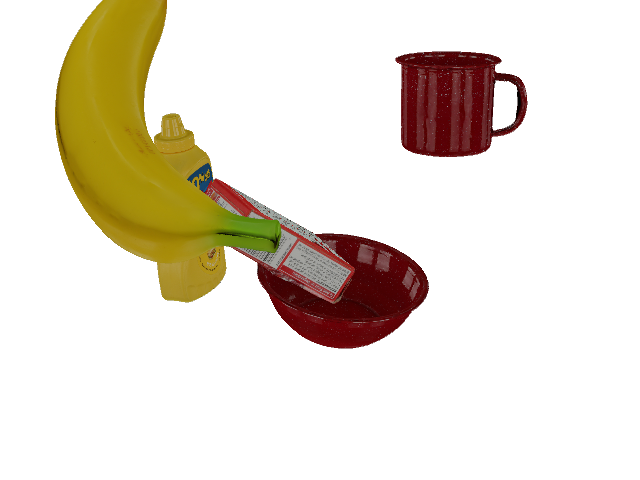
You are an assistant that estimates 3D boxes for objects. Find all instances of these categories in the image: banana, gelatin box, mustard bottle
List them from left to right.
[{"bbox_3d":[-0.078,-0.052,0.453,0.069,0.037,0.198,-8,46,-20],"label":"banana"},{"bbox_3d":[-0.143,-0.039,1.116,0.058,0.192,0.096,5,26,23],"label":"mustard bottle"},{"bbox_3d":[-0.030,0.000,0.689,0.089,0.030,0.073,30,5,-30],"label":"gelatin box"}]

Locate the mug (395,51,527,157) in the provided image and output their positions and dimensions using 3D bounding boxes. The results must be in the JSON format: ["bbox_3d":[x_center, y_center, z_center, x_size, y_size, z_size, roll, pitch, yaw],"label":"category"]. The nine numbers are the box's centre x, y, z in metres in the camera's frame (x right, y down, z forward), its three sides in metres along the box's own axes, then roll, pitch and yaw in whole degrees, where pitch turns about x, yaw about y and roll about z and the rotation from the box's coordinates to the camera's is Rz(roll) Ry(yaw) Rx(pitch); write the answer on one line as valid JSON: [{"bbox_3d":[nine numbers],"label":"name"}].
[{"bbox_3d":[0.125,-0.121,0.950,0.117,0.081,0.093,3,18,12],"label":"mug"}]

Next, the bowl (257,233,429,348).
[{"bbox_3d":[0.019,0.054,1.009,0.162,0.055,0.162,5,29,-3],"label":"bowl"}]
